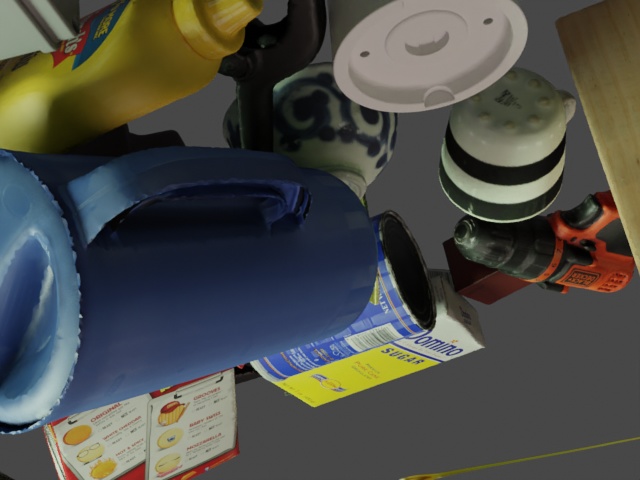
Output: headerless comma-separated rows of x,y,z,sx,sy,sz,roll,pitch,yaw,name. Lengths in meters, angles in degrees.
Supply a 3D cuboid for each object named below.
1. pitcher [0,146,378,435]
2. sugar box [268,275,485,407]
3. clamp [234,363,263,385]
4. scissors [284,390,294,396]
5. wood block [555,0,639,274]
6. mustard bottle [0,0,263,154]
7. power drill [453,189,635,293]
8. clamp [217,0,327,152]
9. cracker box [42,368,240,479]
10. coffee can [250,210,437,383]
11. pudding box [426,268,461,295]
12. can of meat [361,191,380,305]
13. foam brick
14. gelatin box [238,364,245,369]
-0.072,0.011,0.572,0.149,0.145,0.242,16,-166,38,pitcher
0.048,0.093,0.948,0.176,0.048,0.093,-20,149,21,sugar box
-0.141,0.121,1.022,0.209,0.036,0.165,9,139,-36,clamp
0.055,0.124,1.075,0.201,0.016,0.096,-22,163,-10,scissors
0.220,-0.047,0.649,0.090,0.206,0.090,-19,151,15,wood block
-0.109,-0.089,0.549,0.192,0.096,0.058,-18,120,31,mustard bottle
0.212,-0.035,0.795,0.184,0.057,0.188,10,136,-37,power drill
-0.059,-0.110,0.604,0.120,0.039,0.172,16,136,-16,clamp
-0.158,0.143,0.929,0.164,0.072,0.214,-24,141,-22,cracker box
0.011,0.047,0.869,0.140,0.103,0.102,-21,151,19,coffee can
0.060,0.060,0.983,0.113,0.039,0.090,7,149,-27,pudding box
-0.005,0.001,0.778,0.084,0.102,0.057,-7,153,-2,can of meat
0.154,0.013,0.911,0.078,0.051,0.052,-30,146,33,foam brick
-0.067,0.045,0.824,0.073,0.089,0.030,23,162,37,gelatin box
